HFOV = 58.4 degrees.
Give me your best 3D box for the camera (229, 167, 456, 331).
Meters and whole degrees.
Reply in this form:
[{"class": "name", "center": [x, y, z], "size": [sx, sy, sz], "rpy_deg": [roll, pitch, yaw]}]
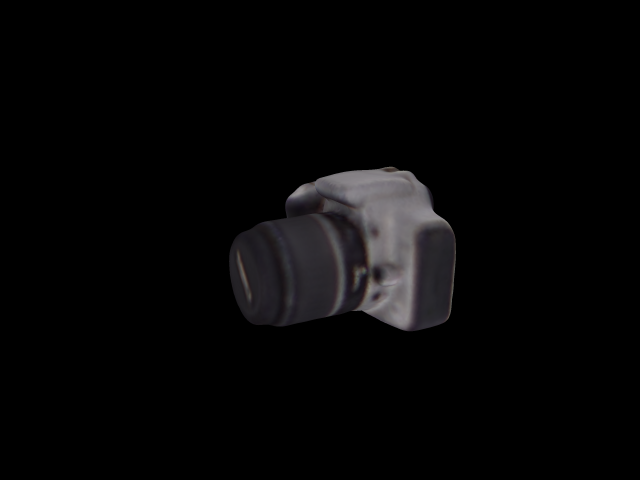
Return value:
[{"class": "camera", "center": [0.004, 0.001, 0.400], "size": [0.137, 0.101, 0.142], "rpy_deg": [-9, 19, -28]}]
